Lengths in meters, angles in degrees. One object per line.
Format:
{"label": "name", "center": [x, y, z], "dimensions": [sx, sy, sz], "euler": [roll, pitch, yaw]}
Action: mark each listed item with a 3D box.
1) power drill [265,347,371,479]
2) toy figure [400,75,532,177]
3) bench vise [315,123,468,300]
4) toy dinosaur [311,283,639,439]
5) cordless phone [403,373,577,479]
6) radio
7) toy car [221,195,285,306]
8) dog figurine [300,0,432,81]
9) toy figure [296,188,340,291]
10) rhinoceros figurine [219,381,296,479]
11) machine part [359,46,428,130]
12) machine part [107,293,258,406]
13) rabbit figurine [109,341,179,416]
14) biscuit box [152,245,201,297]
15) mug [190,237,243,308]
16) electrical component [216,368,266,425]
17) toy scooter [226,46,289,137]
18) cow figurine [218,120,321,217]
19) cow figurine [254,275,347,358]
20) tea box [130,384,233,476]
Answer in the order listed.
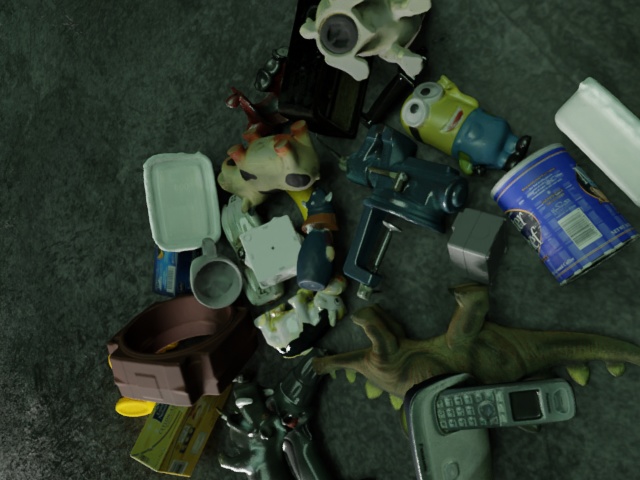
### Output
{"label": "power drill", "center": [-0.012, 0.308, 0.823], "dimensions": [0.207, 0.086, 0.232], "euler": [48, 112, 20]}
{"label": "toy figure", "center": [0.189, -0.144, 0.725], "dimensions": [0.180, 0.089, 0.082], "euler": [33, 67, 19]}
{"label": "bench vise", "center": [0.086, -0.038, 0.762], "dimensions": [0.224, 0.128, 0.240], "euler": [23, 95, 32]}
{"label": "toy dinosaur", "center": [0.197, 0.155, 0.697], "dimensions": [0.472, 0.105, 0.198], "euler": [-14, 88, 26]}
{"label": "cordless phone", "center": [0.196, 0.221, 0.610], "dimensions": [0.184, 0.088, 0.146], "euler": [-10, 92, 17]}
{"label": "radio", "center": [0.018, -0.278, 0.806], "dimensions": [0.073, 0.131, 0.229], "euler": [14, 94, 33]}
{"label": "toy car", "center": [-0.115, 0.011, 0.913], "dimensions": [0.073, 0.056, 0.202], "euler": [-28, 74, 27]}
{"label": "dog figurine", "center": [0.066, -0.302, 0.733], "dimensions": [0.172, 0.191, 0.121], "euler": [12, 122, -5]}
{"label": "toy figure", "center": [-0.004, -0.003, 0.799], "dimensions": [0.064, 0.057, 0.154], "euler": [2, 67, 13]}
{"label": "rhinoceros figurine", "center": [-0.089, 0.307, 0.793], "dimensions": [0.112, 0.073, 0.190], "euler": [-32, 70, 32]}
{"label": "machine part", "center": [0.108, -0.218, 0.788], "dimensions": [0.039, 0.084, 0.139], "euler": [32, 122, -16]}
{"label": "machine part", "center": [-0.220, 0.167, 0.871], "dimensions": [0.201, 0.201, 0.087], "euler": [0, 113, 23]}
{"label": "rabbit figurine", "center": [-0.312, 0.262, 0.990], "dimensions": [0.173, 0.122, 0.162], "euler": [47, 112, 4]}
{"label": "biscuit box", "center": [-0.262, 0.004, 0.999], "dimensions": [0.059, 0.062, 0.202], "euler": [5, 90, 31]}
{"label": "mug", "center": [-0.184, 0.049, 0.898], "dimensions": [0.107, 0.081, 0.109], "euler": [-160, 55, -67]}
{"label": "electrical component", "center": [-0.130, 0.274, 0.915], "dimensions": [0.078, 0.045, 0.102], "euler": [24, 100, 31]}
{"label": "toy scooter", "center": [-0.081, -0.239, 0.861], "dimensions": [0.075, 0.135, 0.184], "euler": [45, 108, 27]}
{"label": "cow figurine", "center": [-0.082, -0.105, 0.835], "dimensions": [0.195, 0.085, 0.127], "euler": [-2, 129, 38]}
{"label": "cow figurine", "center": [-0.014, 0.123, 0.838], "dimensions": [0.167, 0.068, 0.098], "euler": [-32, 85, 29]}
{"label": "tea box", "center": [-0.231, 0.301, 0.911], "dimensions": [0.068, 0.098, 0.169], "euler": [13, 68, 30]}
